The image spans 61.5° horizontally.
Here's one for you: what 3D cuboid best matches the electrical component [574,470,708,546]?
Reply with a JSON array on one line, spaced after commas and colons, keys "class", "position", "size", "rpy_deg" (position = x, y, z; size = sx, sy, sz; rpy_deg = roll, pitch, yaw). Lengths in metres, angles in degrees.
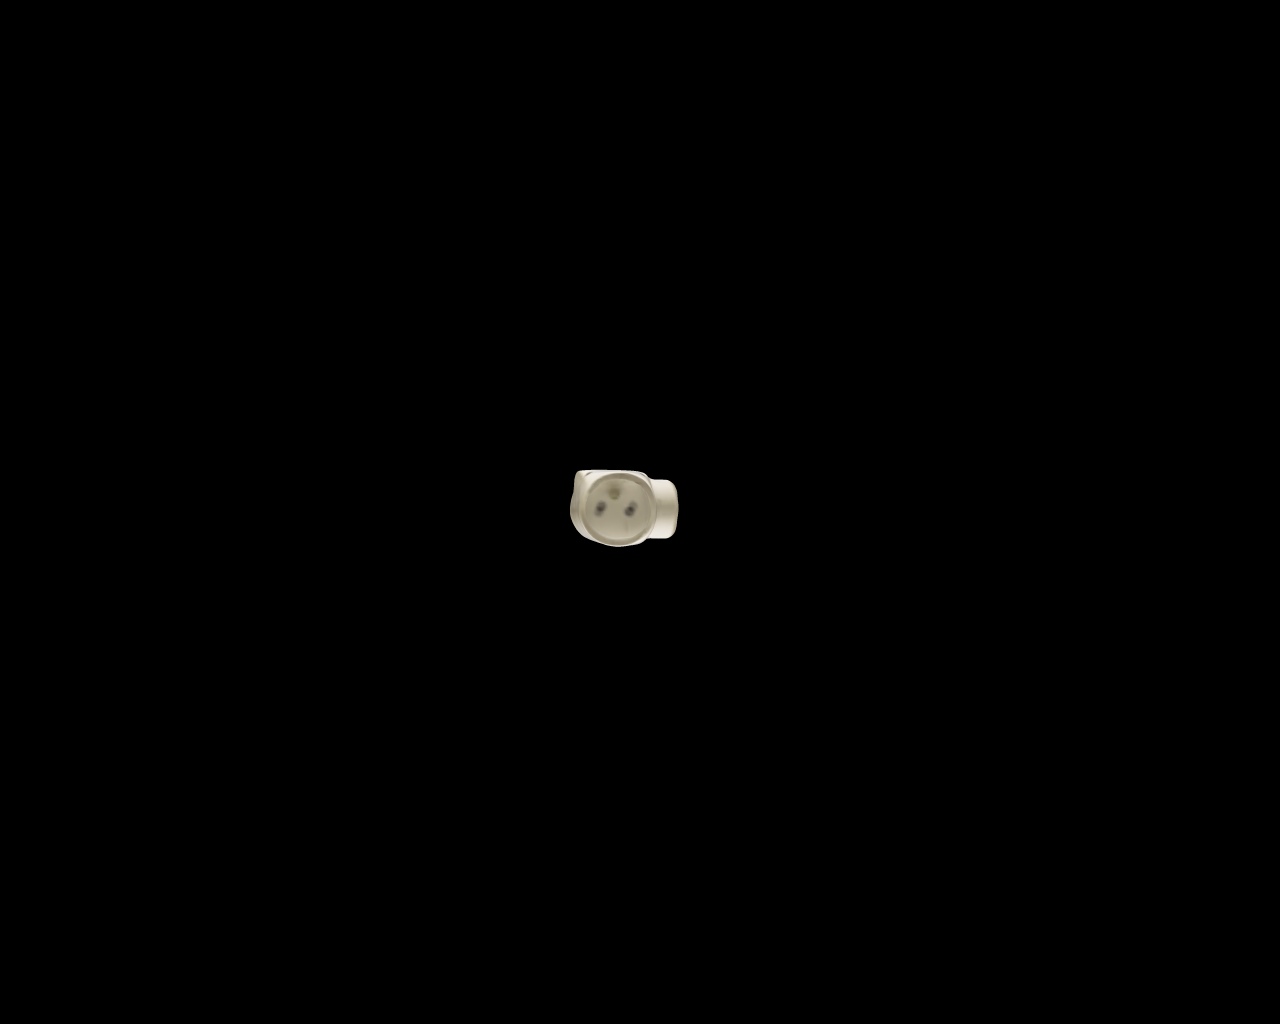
[{"class": "electrical component", "position": [0.001, -0.003, 0.650], "size": [0.079, 0.043, 0.077], "rpy_deg": [0, 0, -7]}]
